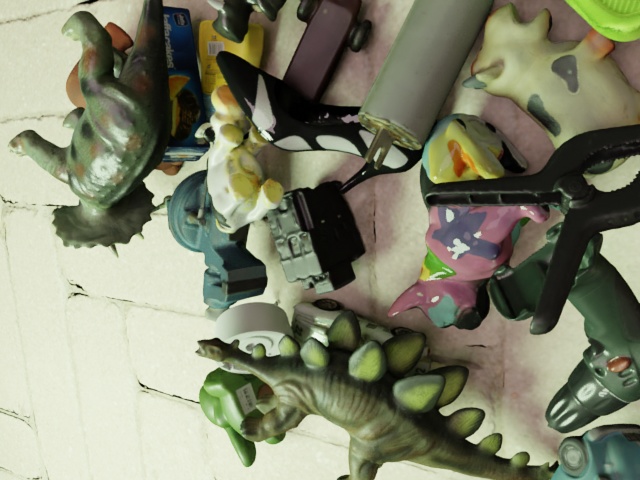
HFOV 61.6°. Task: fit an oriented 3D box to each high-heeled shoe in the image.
[{"bbox_3d":[0.010,-0.158,0.611,0.248,0.086,0.145,42,114,-16],"label":"high-heeled shoe"}]

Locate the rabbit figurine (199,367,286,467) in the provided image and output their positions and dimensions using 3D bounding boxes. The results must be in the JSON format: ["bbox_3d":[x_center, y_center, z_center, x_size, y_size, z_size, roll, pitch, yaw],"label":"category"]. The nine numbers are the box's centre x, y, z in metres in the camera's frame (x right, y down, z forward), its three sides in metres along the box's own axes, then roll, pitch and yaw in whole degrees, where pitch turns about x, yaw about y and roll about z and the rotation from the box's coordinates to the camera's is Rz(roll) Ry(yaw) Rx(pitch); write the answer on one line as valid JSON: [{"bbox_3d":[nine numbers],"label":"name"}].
[{"bbox_3d":[-0.116,0.250,0.822,0.170,0.121,0.159,-23,98,50],"label":"rabbit figurine"}]

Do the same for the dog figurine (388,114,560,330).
[{"bbox_3d":[0.144,-0.005,0.599,0.191,0.108,0.219,47,122,11],"label":"dog figurine"}]

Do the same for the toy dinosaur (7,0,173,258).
[{"bbox_3d":[-0.246,-0.128,0.654,0.192,0.131,0.404,46,127,3],"label":"toy dinosaur"}]

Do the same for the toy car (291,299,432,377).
[{"bbox_3d":[0.050,0.138,0.713,0.202,0.056,0.073,18,110,25],"label":"toy car"}]

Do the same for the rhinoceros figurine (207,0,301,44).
[{"bbox_3d":[-0.067,-0.323,0.624,0.112,0.073,0.190,21,91,12],"label":"rhinoceros figurine"}]

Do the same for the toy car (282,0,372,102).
[{"bbox_3d":[-0.011,-0.208,0.665,0.089,0.053,0.202,30,115,3],"label":"toy car"}]

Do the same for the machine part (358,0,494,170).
[{"bbox_3d":[0.109,-0.184,0.555,0.079,0.079,0.243,26,90,22],"label":"machine part"}]

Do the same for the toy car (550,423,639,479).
[{"bbox_3d":[0.299,0.274,0.557,0.109,0.103,0.161,12,114,-20],"label":"toy car"}]

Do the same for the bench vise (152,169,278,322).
[{"bbox_3d":[-0.162,-0.007,0.769,0.241,0.129,0.223,23,124,45],"label":"bench vise"}]

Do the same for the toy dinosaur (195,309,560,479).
[{"bbox_3d":[0.076,0.206,0.634,0.471,0.105,0.198,26,112,-4],"label":"toy dinosaur"}]

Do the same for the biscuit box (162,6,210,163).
[{"bbox_3d":[-0.199,-0.210,0.729,0.059,0.063,0.202,-21,77,59],"label":"biscuit box"}]

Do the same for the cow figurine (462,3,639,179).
[{"bbox_3d":[0.231,-0.148,0.528,0.127,0.085,0.195,-37,87,29],"label":"cow figurine"}]

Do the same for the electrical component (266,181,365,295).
[{"bbox_3d":[-0.001,-0.002,0.675,0.058,0.115,0.134,-18,93,36],"label":"electrical component"}]

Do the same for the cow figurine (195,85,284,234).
[{"bbox_3d":[-0.105,-0.097,0.642,0.098,0.068,0.167,-40,57,47],"label":"cow figurine"}]

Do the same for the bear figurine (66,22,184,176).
[{"bbox_3d":[-0.262,-0.194,0.789,0.196,0.120,0.132,35,75,-10],"label":"bear figurine"}]

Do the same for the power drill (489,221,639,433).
[{"bbox_3d":[0.265,0.091,0.526,0.207,0.086,0.232,37,116,-15],"label":"power drill"}]
